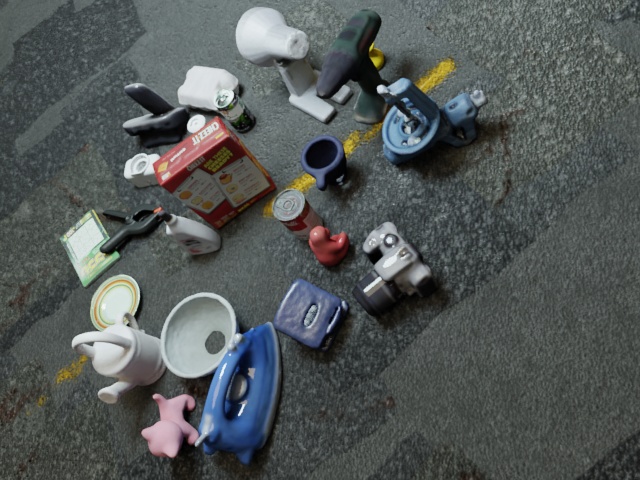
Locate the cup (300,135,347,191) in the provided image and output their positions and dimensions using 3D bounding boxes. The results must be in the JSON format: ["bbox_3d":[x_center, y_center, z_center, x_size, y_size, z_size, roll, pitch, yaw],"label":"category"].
[{"bbox_3d":[0.018,-0.139,1.151,0.091,0.095,0.118,-7,65,20],"label":"cup"}]

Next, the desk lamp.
[{"bbox_3d":[-0.058,-0.385,1.225,0.202,0.214,0.118,36,84,31],"label":"desk lamp"}]

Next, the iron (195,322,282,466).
[{"bbox_3d":[-0.148,0.254,1.014,0.118,0.142,0.258,4,69,24],"label":"iron"}]

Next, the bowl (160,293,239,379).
[{"bbox_3d":[-0.220,0.191,1.113,0.167,0.075,0.167,-9,64,19],"label":"bowl"}]

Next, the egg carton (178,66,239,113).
[{"bbox_3d":[-0.270,-0.364,1.390,0.149,0.070,0.107,15,73,28],"label":"egg carton"}]

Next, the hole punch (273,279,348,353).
[{"bbox_3d":[-0.015,0.136,1.042,0.100,0.091,0.109,20,76,29],"label":"hole punch"}]

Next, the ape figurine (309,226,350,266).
[{"bbox_3d":[0.010,0.004,1.091,0.077,0.092,0.076,15,74,28],"label":"ape figurine"}]

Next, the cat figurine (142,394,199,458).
[{"bbox_3d":[-0.278,0.341,1.043,0.067,0.118,0.127,-25,60,11],"label":"cat figurine"}]

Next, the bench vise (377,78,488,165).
[{"bbox_3d":[0.192,-0.244,1.052,0.207,0.220,0.121,-36,58,4],"label":"bench vise"}]

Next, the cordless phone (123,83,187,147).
[{"bbox_3d":[-0.419,-0.310,1.360,0.147,0.185,0.094,-10,64,19],"label":"cordless phone"}]

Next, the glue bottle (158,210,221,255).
[{"bbox_3d":[-0.277,-0.019,1.174,0.078,0.174,0.037,-15,62,16],"label":"glue bottle"}]

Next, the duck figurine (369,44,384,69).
[{"bbox_3d":[0.080,-0.409,1.254,0.104,0.086,0.077,-8,64,20],"label":"duck figurine"}]

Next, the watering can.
[{"bbox_3d":[-0.385,0.221,1.098,0.101,0.195,0.172,-33,59,6],"label":"watering can"}]

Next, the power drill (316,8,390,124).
[{"bbox_3d":[0.076,-0.330,1.147,0.075,0.209,0.230,11,72,27],"label":"power drill"}]

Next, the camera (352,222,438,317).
[{"bbox_3d":[0.114,0.057,1.018,0.137,0.101,0.143,-39,58,2],"label":"camera"}]
